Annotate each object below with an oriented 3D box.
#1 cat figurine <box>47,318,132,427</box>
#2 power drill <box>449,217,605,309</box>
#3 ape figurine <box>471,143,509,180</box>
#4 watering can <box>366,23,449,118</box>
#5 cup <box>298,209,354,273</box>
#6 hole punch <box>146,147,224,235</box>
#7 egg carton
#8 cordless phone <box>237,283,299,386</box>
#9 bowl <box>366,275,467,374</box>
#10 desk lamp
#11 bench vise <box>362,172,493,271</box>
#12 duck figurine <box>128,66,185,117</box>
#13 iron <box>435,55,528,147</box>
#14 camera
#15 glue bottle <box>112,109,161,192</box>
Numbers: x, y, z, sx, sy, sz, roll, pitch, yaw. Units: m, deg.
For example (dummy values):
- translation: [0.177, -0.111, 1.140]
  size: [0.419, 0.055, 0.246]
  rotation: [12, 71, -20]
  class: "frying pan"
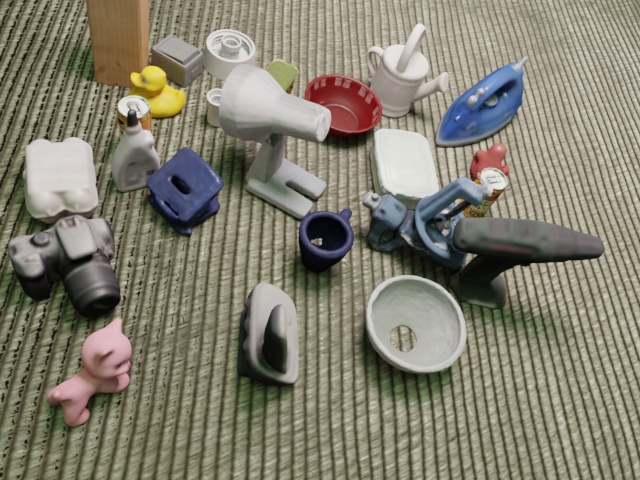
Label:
- translation: [-0.297, 0.169, 0.752]
  size: [0.067, 0.117, 0.128]
  rotation: [39, 56, 11]
  class: "cat figurine"
- translation: [0.317, 0.035, 0.959]
  size: [0.230, 0.208, 0.075]
  rotation: [12, 56, -8]
  class: "power drill"
- translation: [0.350, -0.160, 1.165]
  size: [0.076, 0.092, 0.077]
  rotation: [-32, 71, -30]
  class: "ape figurine"
- translation: [0.179, -0.353, 1.178]
  size: [0.173, 0.194, 0.101]
  rotation: [13, 56, -8]
  class: "watering can"
- translation: [0.009, 0.003, 0.960]
  size: [0.091, 0.095, 0.118]
  rotation: [36, 56, 9]
  class: "cup"
- translation: [-0.224, -0.082, 0.951]
  size: [0.108, 0.091, 0.101]
  rotation: [43, 57, 13]
  class: "hole punch"
- translation: [-0.417, -0.099, 0.920]
  size: [0.107, 0.069, 0.150]
  rotation: [-8, 61, -20]
  class: "egg carton"
- translation: [-0.061, 0.116, 0.813]
  size: [0.094, 0.185, 0.147]
  rotation: [3, 57, -14]
  class: "cordless phone"
- translation: [0.144, 0.145, 0.920]
  size: [0.167, 0.074, 0.167]
  rotation: [8, 56, -11]
  class: "bowl"
- translation: [-0.072, -0.173, 0.978]
  size: [0.203, 0.213, 0.118]
  rotation: [29, 55, 4]
  class: "desk lamp"
- translation: [0.179, -0.036, 0.958]
  size: [0.207, 0.219, 0.121]
  rotation: [7, 56, -11]
  class: "bench vise"
- translation: [-0.302, -0.281, 1.060]
  size: [0.105, 0.086, 0.077]
  rotation: [7, 56, -11]
  class: "duck figurine"
- translation: [0.352, -0.300, 1.225]
  size: [0.118, 0.141, 0.259]
  rotation: [44, 57, 14]
  class: "iron"
- translation: [-0.357, 0.042, 0.827]
  size: [0.143, 0.101, 0.136]
  rotation: [-21, 66, -26]
  class: "camera"
- translation: [-0.297, -0.147, 0.922]
  size: [0.078, 0.173, 0.037]
  rotation: [-18, 64, -25]
  class: "glue bottle"
